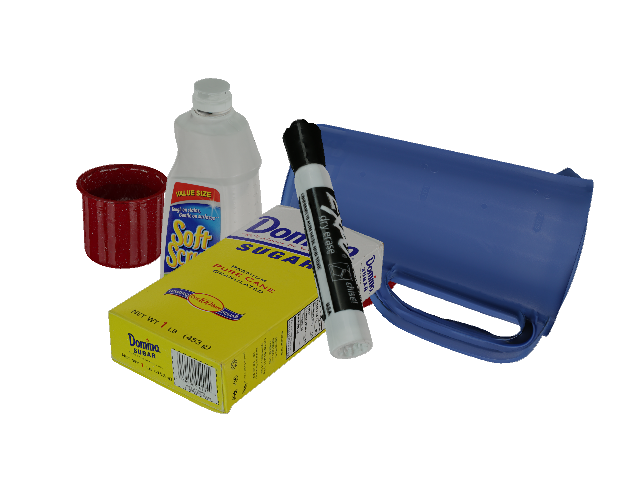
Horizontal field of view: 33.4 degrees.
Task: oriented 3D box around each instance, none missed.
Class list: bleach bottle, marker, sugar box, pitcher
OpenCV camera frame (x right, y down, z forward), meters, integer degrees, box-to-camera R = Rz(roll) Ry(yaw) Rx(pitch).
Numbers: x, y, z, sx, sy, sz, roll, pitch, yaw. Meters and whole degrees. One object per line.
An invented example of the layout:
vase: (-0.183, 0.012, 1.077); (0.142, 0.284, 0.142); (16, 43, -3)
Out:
bleach bottle: (-0.094, -0.018, 0.896); (0.103, 0.251, 0.067); (26, 41, 31)
marker: (0.002, -0.004, 0.487); (0.020, 0.121, 0.020); (-10, -29, -6)
sugar box: (-0.043, 0.037, 0.697); (0.093, 0.048, 0.175); (21, 38, 28)
pitcher: (0.090, -0.007, 0.878); (0.243, 0.145, 0.149); (16, 18, 9)

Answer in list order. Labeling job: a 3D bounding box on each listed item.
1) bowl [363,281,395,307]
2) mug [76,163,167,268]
bowl: (0.018, 0.029, 1.153); (0.162, 0.055, 0.162); (3, 32, -2)
mug: (-0.204, -0.029, 1.108); (0.093, 0.081, 0.117); (0, 28, -8)
